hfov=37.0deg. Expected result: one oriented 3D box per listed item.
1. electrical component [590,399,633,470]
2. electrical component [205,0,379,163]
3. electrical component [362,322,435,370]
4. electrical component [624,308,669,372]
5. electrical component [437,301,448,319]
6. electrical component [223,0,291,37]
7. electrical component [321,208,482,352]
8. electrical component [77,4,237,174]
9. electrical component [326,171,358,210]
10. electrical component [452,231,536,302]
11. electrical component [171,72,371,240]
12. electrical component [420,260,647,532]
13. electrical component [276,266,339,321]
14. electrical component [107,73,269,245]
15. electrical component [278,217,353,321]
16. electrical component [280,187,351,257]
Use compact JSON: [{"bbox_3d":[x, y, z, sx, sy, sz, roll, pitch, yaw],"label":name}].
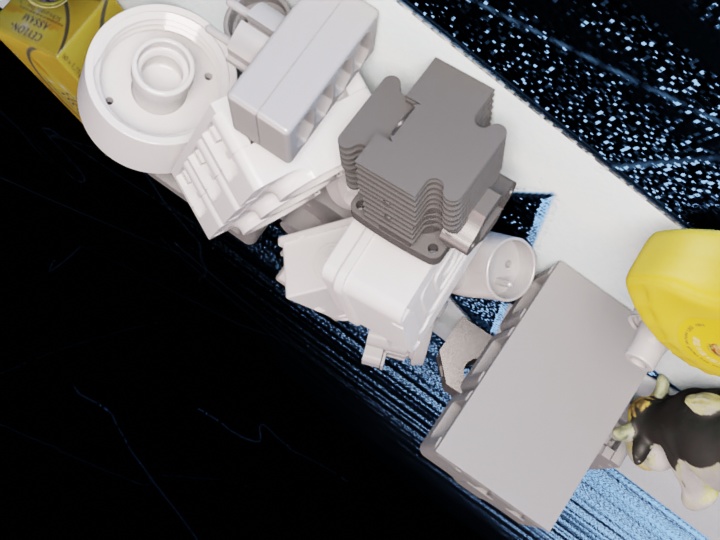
[{"bbox_3d":[0.197,0.128,0.893,0.050,0.055,0.089,35,168,3],"label":"electrical component"},{"bbox_3d":[-0.045,-0.115,0.564,0.076,0.083,0.047,34,168,5],"label":"electrical component"},{"bbox_3d":[0.039,0.058,1.025,0.057,0.078,0.058,15,166,3],"label":"electrical component"},{"bbox_3d":[0.165,0.025,0.578,0.048,0.062,0.048,33,167,8],"label":"electrical component"},{"bbox_3d":[0.045,0.019,0.922,0.062,0.048,0.048,30,168,-6],"label":"electrical component"},{"bbox_3d":[-0.055,-0.134,0.624,0.040,0.040,0.046,32,173,13],"label":"electrical component"},{"bbox_3d":[0.032,-0.017,0.659,0.057,0.113,0.078,28,166,18],"label":"electrical component"},{"bbox_3d":[-0.134,-0.125,0.719,0.108,0.108,0.060,36,162,-4],"label":"electrical component"},{"bbox_3d":[-0.004,-0.063,0.746,0.043,0.043,0.062,41,168,-25],"label":"electrical component"},{"bbox_3d":[0.063,-0.005,0.725,0.079,0.043,0.077,-9,-165,-33],"label":"electrical component"},{"bbox_3d":[-0.053,-0.071,0.664,0.061,0.089,0.150,61,160,-1],"label":"electrical component"},{"bbox_3d":[0.119,0.083,0.712,0.089,0.150,0.061,36,167,-1],"label":"electrical component"},{"bbox_3d":[-0.024,-0.005,0.936,0.066,0.076,0.047,35,180,2],"label":"electrical component"},{"bbox_3d":[-0.114,-0.099,0.789,0.150,0.089,0.061,36,168,-1],"label":"electrical component"},{"bbox_3d":[0.000,0.000,0.791,0.100,0.048,0.100,-14,159,26],"label":"electrical component"},{"bbox_3d":[-0.037,-0.040,0.846,0.052,0.073,0.138,39,167,-18],"label":"electrical component"}]
